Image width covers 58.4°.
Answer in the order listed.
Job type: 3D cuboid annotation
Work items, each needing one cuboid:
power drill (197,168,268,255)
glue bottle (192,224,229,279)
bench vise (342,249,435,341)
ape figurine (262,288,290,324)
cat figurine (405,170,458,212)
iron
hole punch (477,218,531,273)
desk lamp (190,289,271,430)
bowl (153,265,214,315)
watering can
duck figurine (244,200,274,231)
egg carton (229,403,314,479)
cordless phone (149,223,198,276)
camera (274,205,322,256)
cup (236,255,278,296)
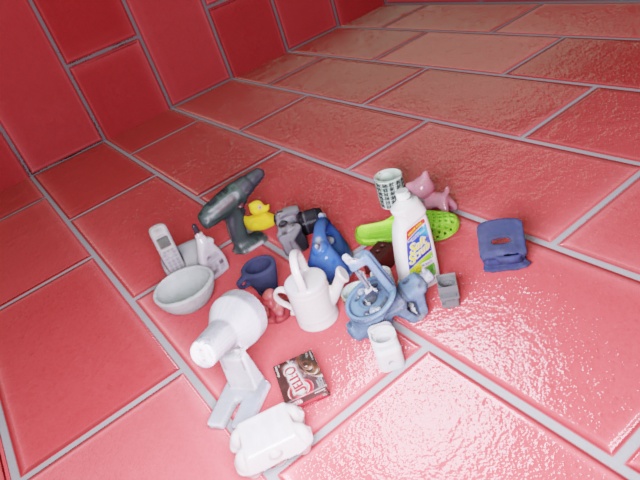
[{"bbox_3d":[-0.230,-0.073,1.654,0.230,0.209,0.075,-33,35,-21],"label":"power drill"},{"bbox_3d":[-0.313,0.027,1.579,0.037,0.173,0.078,18,47,44],"label":"glue bottle"},{"bbox_3d":[0.130,0.090,1.207,0.208,0.220,0.121,-33,35,-21],"label":"bench vise"},{"bbox_3d":[-0.110,0.153,1.357,0.076,0.092,0.077,-28,33,-14],"label":"ape figurine"},{"bbox_3d":[0.300,-0.130,1.550,0.127,0.118,0.067,16,46,42],"label":"cat figurine"},{"bbox_3d":[0.014,0.005,1.471,0.118,0.142,0.258,-13,32,10],"label":"iron"},{"bbox_3d":[0.415,0.011,1.301,0.108,0.091,0.101,-9,33,16],"label":"hole punch"},{"bbox_3d":[-0.175,0.236,1.151,0.117,0.214,0.203,-4,35,22],"label":"desk lamp"},{"bbox_3d":[-0.348,0.145,1.512,0.167,0.075,0.167,-13,32,9],"label":"bowl"},{"bbox_3d":[-0.022,0.102,1.293,0.173,0.194,0.100,-24,32,-7],"label":"watering can"},{"bbox_3d":[-0.193,-0.081,1.762,0.104,0.086,0.077,-10,33,13],"label":"duck figurine"},{"bbox_3d":[-0.089,0.366,1.045,0.150,0.069,0.107,-24,32,-8],"label":"egg carton"},{"bbox_3d":[-0.389,0.021,1.616,0.148,0.185,0.093,-29,33,-15],"label":"cordless phone"},{"bbox_3d":[-0.055,-0.044,1.621,0.137,0.101,0.143,-17,32,3],"label":"camera"},{"bbox_3d":[-0.152,0.107,1.448,0.118,0.095,0.091,-39,37,-29],"label":"cup"}]
